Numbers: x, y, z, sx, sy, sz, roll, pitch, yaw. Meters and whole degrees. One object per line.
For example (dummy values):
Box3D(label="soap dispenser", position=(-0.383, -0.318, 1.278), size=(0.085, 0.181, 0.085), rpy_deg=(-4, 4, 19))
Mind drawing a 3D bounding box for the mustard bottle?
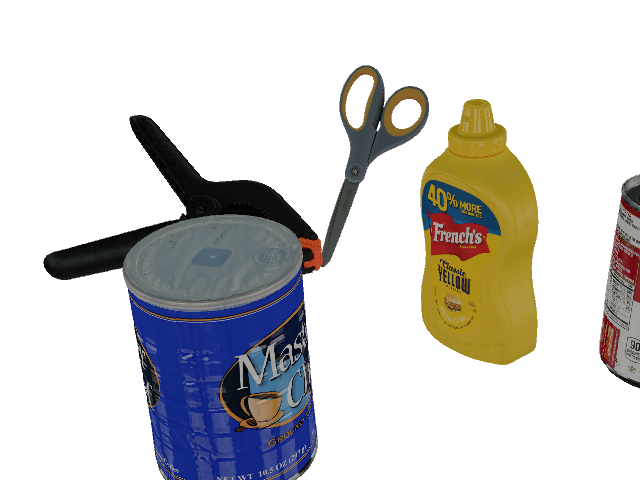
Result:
Box3D(label="mustard bottle", position=(0.115, -0.010, 0.780), size=(0.058, 0.192, 0.096), rpy_deg=(-21, 30, -31))

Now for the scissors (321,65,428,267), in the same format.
Box3D(label="scissors", position=(0.053, -0.071, 1.023), size=(0.096, 0.202, 0.016), rpy_deg=(2, -12, 6))

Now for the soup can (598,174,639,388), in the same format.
Box3D(label="soup can", position=(0.188, 0.022, 0.569), size=(0.068, 0.102, 0.068), rpy_deg=(1, 25, -1))

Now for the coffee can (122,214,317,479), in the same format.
Box3D(label="coffee can", position=(-0.057, 0.069, 0.640), size=(0.103, 0.140, 0.103), rpy_deg=(-3, 28, 2))

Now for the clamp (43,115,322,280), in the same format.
Box3D(label="clamp", position=(-0.096, -0.024, 0.850), size=(0.210, 0.164, 0.036), rpy_deg=(10, -32, 10))
